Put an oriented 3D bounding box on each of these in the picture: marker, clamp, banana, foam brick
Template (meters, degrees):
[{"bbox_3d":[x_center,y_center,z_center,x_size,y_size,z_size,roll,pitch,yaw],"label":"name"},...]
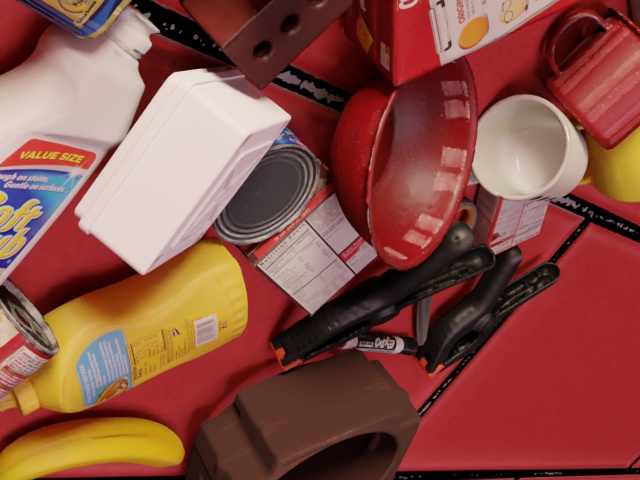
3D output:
[{"bbox_3d":[0.055,0.098,1.010,0.120,0.020,0.020,12,121,-50],"label":"marker"},{"bbox_3d":[0.168,0.072,1.075,0.120,0.039,0.172,14,125,-45],"label":"clamp"},{"bbox_3d":[-0.177,0.166,0.849,0.197,0.037,0.070,2,147,-44],"label":"banana"},{"bbox_3d":[0.051,0.047,0.887,0.210,0.036,0.164,-28,165,4],"label":"clamp"},{"bbox_3d":[-0.030,-0.138,0.622,0.078,0.051,0.053,-44,147,4],"label":"foam brick"}]

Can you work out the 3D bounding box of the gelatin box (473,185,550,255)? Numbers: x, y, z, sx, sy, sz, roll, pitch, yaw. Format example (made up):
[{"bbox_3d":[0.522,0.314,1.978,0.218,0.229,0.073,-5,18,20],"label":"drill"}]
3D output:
[{"bbox_3d":[0.174,-0.030,0.969,0.073,0.030,0.089,-23,143,-27],"label":"gelatin box"}]

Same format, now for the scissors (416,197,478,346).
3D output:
[{"bbox_3d":[0.112,0.028,0.989,0.096,0.016,0.201,-36,147,-7],"label":"scissors"}]

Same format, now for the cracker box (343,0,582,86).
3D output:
[{"bbox_3d":[0.116,-0.213,0.663,0.213,0.072,0.164,-27,143,-18],"label":"cracker box"}]

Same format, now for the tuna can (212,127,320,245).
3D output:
[{"bbox_3d":[-0.045,-0.040,0.738,0.086,0.034,0.086,-26,144,-21],"label":"tuna can"}]

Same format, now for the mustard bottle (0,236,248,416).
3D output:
[{"bbox_3d":[-0.145,0.071,0.744,0.191,0.058,0.096,-25,149,-22],"label":"mustard bottle"}]

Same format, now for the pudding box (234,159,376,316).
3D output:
[{"bbox_3d":[-0.005,0.001,0.821,0.090,0.039,0.113,-42,145,1],"label":"pudding box"}]

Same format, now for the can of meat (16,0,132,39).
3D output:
[{"bbox_3d":[-0.119,-0.156,0.510,0.102,0.057,0.083,-48,148,10],"label":"can of meat"}]

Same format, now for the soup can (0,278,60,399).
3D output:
[{"bbox_3d":[-0.223,0.076,0.664,0.102,0.069,0.068,-39,147,-2],"label":"soup can"}]

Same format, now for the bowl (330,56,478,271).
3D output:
[{"bbox_3d":[0.054,-0.062,0.758,0.161,0.055,0.162,-33,132,-48],"label":"bowl"}]

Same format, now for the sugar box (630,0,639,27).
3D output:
[{"bbox_3d":[0.310,-0.197,0.899,0.093,0.048,0.176,-39,150,-2],"label":"sugar box"}]

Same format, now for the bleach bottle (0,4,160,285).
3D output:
[{"bbox_3d":[-0.186,-0.034,0.582,0.251,0.068,0.102,-47,147,6],"label":"bleach bottle"}]

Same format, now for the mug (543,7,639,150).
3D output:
[{"bbox_3d":[0.229,-0.135,0.862,0.081,0.093,0.117,-44,116,14],"label":"mug"}]
